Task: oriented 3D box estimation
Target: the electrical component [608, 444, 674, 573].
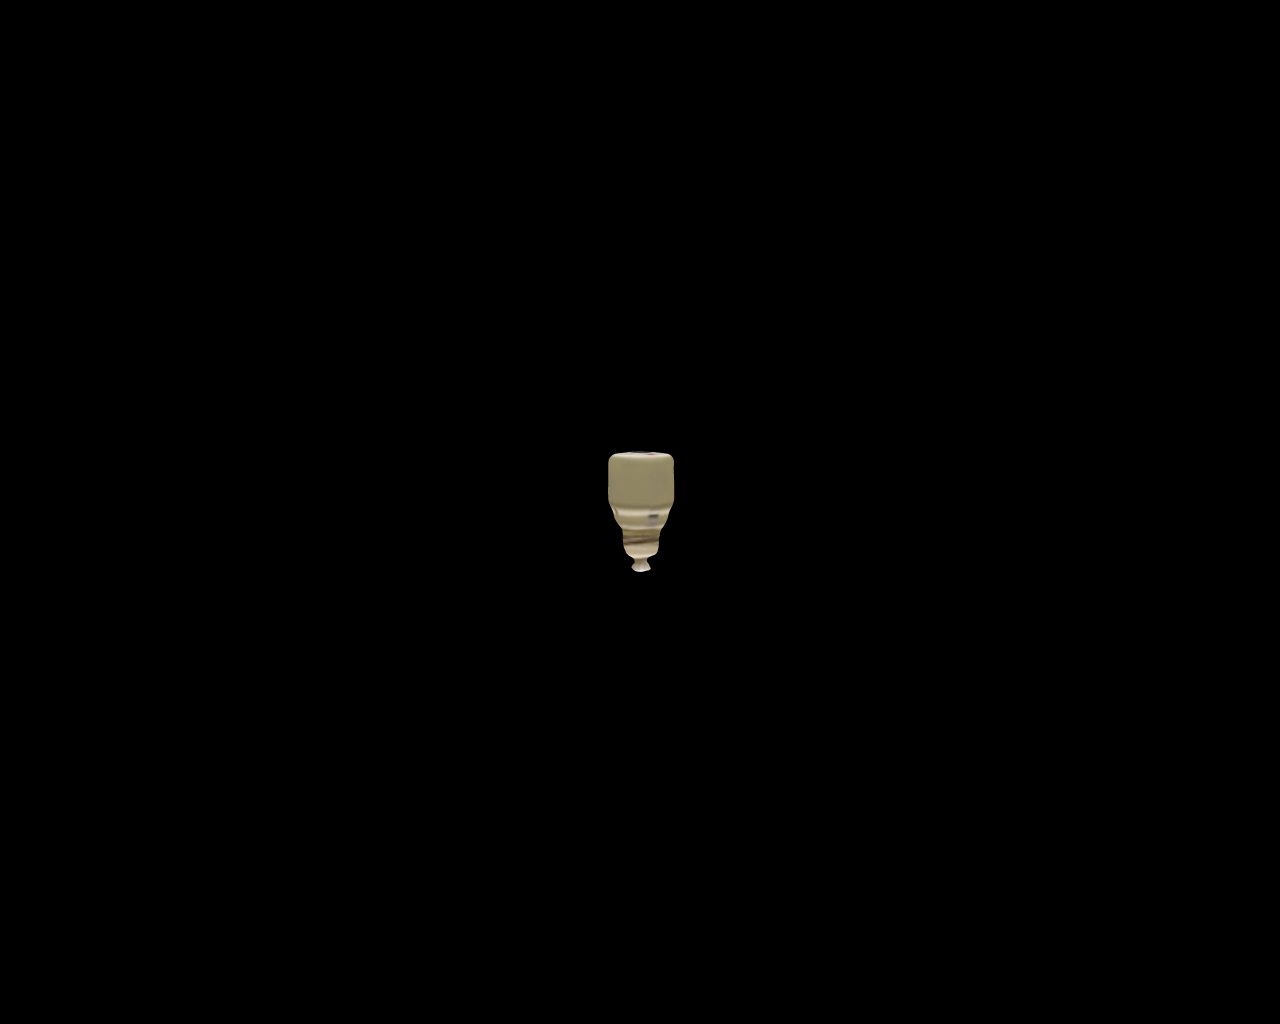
[{"bbox_3d":[0.001,-0.003,0.650,0.040,0.078,0.040,0,7,0],"label":"electrical component"}]
